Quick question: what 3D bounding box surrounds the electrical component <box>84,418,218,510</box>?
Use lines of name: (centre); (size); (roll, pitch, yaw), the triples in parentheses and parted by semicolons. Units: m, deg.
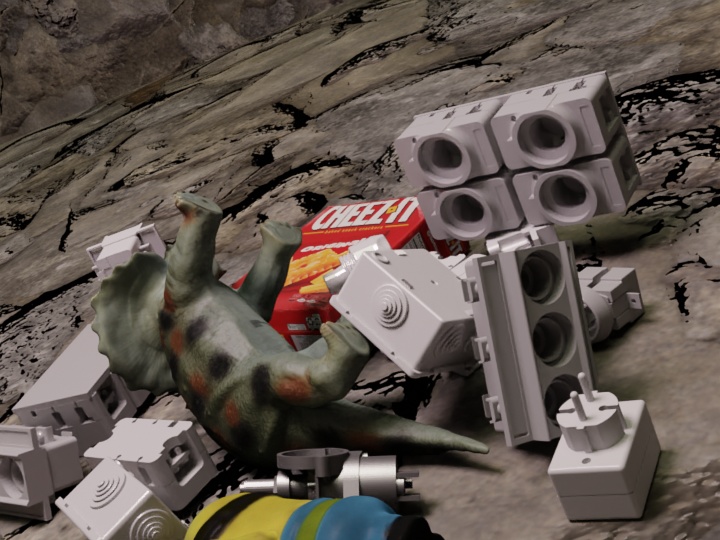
electrical component: (-0.163, 0.155, 0.847); (0.089, 0.055, 0.050); (-4, 29, 40)

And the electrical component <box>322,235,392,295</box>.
electrical component: (0.000, 0.000, 0.899); (0.062, 0.043, 0.043); (-25, 22, -3)

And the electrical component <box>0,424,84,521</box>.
electrical component: (-0.302, 0.170, 0.940); (0.121, 0.078, 0.063); (-4, 7, 40)

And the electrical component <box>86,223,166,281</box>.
electrical component: (-0.227, 0.022, 1.129); (0.079, 0.121, 0.063); (-19, 25, 11)

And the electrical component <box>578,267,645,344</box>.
electrical component: (0.179, 0.026, 0.814); (0.066, 0.048, 0.055); (2, 26, 47)

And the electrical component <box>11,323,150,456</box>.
electrical component: (-0.247, 0.108, 1.033); (0.089, 0.061, 0.150); (-14, 24, 23)

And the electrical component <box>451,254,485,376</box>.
electrical component: (0.082, 0.037, 0.862); (0.096, 0.061, 0.061); (-33, 23, -22)

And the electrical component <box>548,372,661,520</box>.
electrical component: (0.141, 0.098, 0.642); (0.047, 0.076, 0.065); (-10, 25, 32)

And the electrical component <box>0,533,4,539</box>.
electrical component: (-0.300, 0.229, 0.832); (0.079, 0.044, 0.077); (-15, 23, 21)

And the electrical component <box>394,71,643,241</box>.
electrical component: (0.133, -0.092, 0.932); (0.186, 0.105, 0.060); (-8, 27, 35)

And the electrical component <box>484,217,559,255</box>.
electrical component: (0.145, -0.020, 0.958); (0.064, 0.042, 0.081); (-22, 21, 9)

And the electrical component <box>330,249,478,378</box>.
electrical component: (0.042, 0.027, 0.768); (0.100, 0.048, 0.100); (41, 24, 27)

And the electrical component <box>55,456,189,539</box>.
electrical component: (-0.147, 0.178, 0.723); (0.048, 0.099, 0.100); (-46, 28, -18)

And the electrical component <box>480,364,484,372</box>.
electrical component: (0.122, 0.047, 0.793); (0.079, 0.043, 0.077); (34, -99, -88)

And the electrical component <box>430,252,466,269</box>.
electrical component: (0.055, 0.032, 0.909); (0.089, 0.055, 0.050); (-37, 25, -29)

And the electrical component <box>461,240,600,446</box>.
electrical component: (0.111, 0.047, 0.712); (0.079, 0.121, 0.063); (-11, 0, -29)

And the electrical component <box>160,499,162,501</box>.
electrical component: (-0.179, 0.186, 0.807); (0.055, 0.045, 0.045); (-1, 31, 45)
